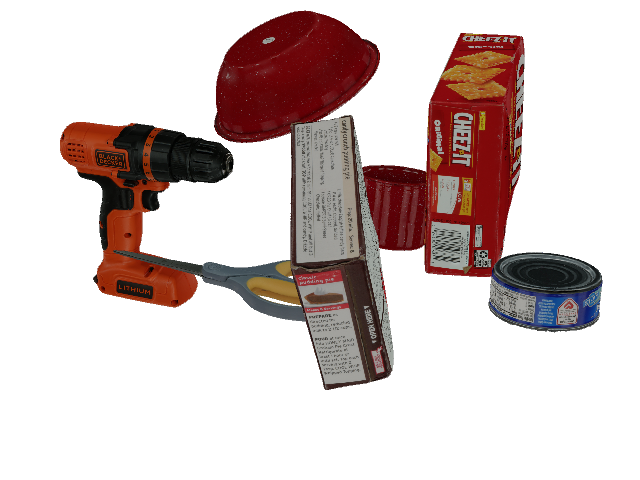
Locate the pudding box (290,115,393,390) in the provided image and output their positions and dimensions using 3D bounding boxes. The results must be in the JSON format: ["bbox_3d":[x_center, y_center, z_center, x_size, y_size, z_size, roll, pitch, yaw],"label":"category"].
[{"bbox_3d":[0.009,0.004,0.547,0.039,0.090,0.113,-11,42,5],"label":"pudding box"}]

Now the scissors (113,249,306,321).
[{"bbox_3d":[-0.070,0.024,0.892,0.202,0.016,0.096,19,29,34],"label":"scissors"}]

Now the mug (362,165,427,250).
[{"bbox_3d":[0.095,-0.039,1.241,0.117,0.081,0.093,-8,21,-39],"label":"mug"}]

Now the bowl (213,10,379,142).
[{"bbox_3d":[-0.032,-0.154,0.936,0.162,0.055,0.162,-21,31,13],"label":"bowl"}]

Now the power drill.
[{"bbox_3d":[-0.170,-0.027,1.083,0.185,0.188,0.057,10,29,20],"label":"power drill"}]

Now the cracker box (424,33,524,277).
[{"bbox_3d":[0.147,-0.086,0.993,0.072,0.164,0.213,5,27,14],"label":"cracker box"}]

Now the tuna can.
[{"bbox_3d":[0.175,0.039,0.831,0.086,0.034,0.086,1,20,-1],"label":"tuna can"}]
